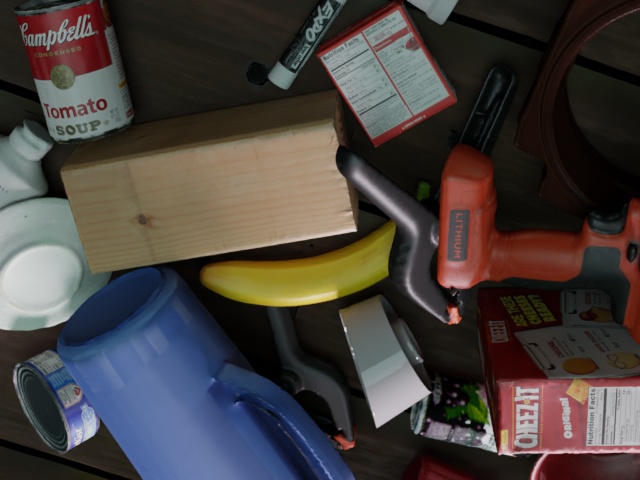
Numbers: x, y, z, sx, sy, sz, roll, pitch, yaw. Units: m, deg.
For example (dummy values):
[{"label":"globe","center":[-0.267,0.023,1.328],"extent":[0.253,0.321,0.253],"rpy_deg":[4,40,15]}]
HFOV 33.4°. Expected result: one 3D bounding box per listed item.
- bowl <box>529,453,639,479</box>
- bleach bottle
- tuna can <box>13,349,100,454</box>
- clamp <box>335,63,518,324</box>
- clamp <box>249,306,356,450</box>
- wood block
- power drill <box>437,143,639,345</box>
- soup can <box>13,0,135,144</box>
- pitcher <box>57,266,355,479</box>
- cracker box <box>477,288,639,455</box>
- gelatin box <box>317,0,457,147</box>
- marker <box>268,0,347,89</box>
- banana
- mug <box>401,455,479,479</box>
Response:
[{"label":"bowl","center":[0.252,0.176,0.893],"extent":[0.162,0.055,0.162],"rpy_deg":[0,132,-1]},{"label":"bleach bottle","center":[-0.296,0.007,0.874],"extent":[0.102,0.068,0.251],"rpy_deg":[39,107,-16]},{"label":"tuna can","center":[-0.225,0.137,0.912],"extent":[0.086,0.033,0.086],"rpy_deg":[31,134,37]},{"label":"clamp","center":[0.097,-0.025,0.820],"extent":[0.164,0.036,0.210],"rpy_deg":[-34,133,-19]},{"label":"clamp","center":[-0.040,0.120,0.916],"extent":[0.120,0.039,0.171],"rpy_deg":[-32,101,23]},{"label":"wood block","center":[-0.079,-0.046,0.820],"extent":[0.206,0.090,0.091],"rpy_deg":[-9,113,8]},{"label":"power drill","center":[0.178,-0.015,0.735],"extent":[0.188,0.057,0.184],"rpy_deg":[11,123,17]},{"label":"soup can","center":[-0.183,-0.131,0.803],"extent":[0.068,0.068,0.102],"rpy_deg":[-8,113,7]},{"label":"pitcher","center":[-0.088,0.140,0.834],"extent":[0.149,0.145,0.242],"rpy_deg":[-33,113,-2]},{"label":"cracker box","center":[0.234,0.096,0.816],"extent":[0.214,0.164,0.072],"rpy_deg":[-2,111,5]},{"label":"gelatin box","center":[0.051,-0.127,0.808],"extent":[0.073,0.030,0.089],"rpy_deg":[-29,108,16]},{"label":"marker","center":[0.001,-0.167,0.801],"extent":[0.020,0.020,0.121],"rpy_deg":[33,112,-10]},{"label":"banana","center":[0.005,0.016,0.858],"extent":[0.198,0.037,0.069],"rpy_deg":[-22,105,-1]},{"label":"mug","center":[0.105,0.245,0.937],"extent":[0.081,0.093,0.117],"rpy_deg":[26,147,-2]}]
